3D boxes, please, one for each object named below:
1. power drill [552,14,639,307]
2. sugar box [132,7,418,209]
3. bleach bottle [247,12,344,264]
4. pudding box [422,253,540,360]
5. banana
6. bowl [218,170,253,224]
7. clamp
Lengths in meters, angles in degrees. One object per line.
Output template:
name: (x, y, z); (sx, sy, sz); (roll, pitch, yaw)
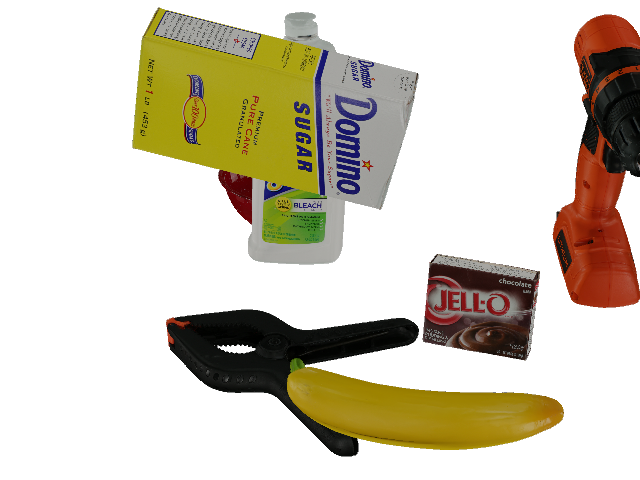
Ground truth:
power drill: (0.212, -0.045, 0.765); (0.057, 0.188, 0.184); (2, 36, 3)
sugar box: (-0.032, -0.085, 0.707); (0.176, 0.093, 0.048); (15, 43, 2)
bleach bottle: (-0.026, -0.100, 1.063); (0.102, 0.251, 0.068); (2, 27, 6)
pudding box: (0.166, 0.068, 1.107); (0.114, 0.090, 0.039); (8, 21, 15)
banana: (0.055, 0.107, 0.699); (0.198, 0.037, 0.069); (8, 33, 24)
bowl: (-0.044, -0.052, 1.284); (0.162, 0.055, 0.162); (4, 26, -2)
clamp: (-0.029, 0.094, 0.894); (0.210, 0.036, 0.164); (16, 35, 24)
